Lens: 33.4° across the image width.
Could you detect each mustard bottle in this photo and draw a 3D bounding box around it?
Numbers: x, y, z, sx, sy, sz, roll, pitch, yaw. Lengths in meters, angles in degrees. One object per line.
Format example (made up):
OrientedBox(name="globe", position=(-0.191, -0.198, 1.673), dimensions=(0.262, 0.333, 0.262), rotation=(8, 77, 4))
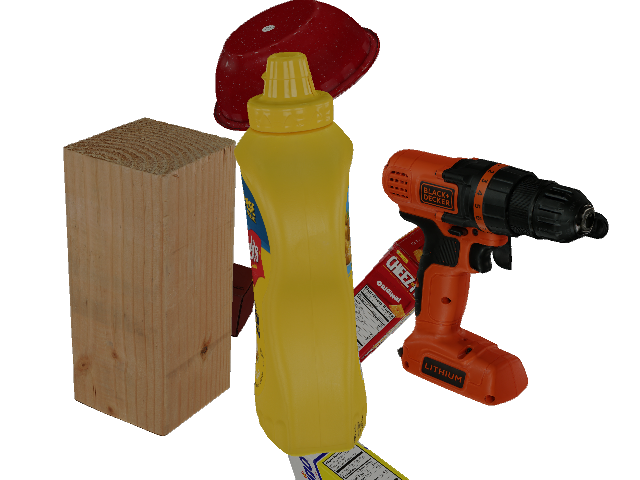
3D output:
OrientedBox(name="mustard bottle", position=(-0.010, 0.003, 0.531), dimensions=(0.058, 0.192, 0.096), rotation=(-4, 20, -4))

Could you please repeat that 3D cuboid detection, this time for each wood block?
OrientedBox(name="wood block", position=(-0.124, 0.026, 0.790), dimensions=(0.090, 0.206, 0.090), rotation=(17, 27, 27))

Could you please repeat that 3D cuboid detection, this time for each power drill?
OrientedBox(name="power drill", position=(0.126, 0.029, 0.830), dimensions=(0.057, 0.188, 0.185), rotation=(-17, 25, -40))

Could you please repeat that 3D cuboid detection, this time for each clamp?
OrientedBox(name="clamp", position=(0.197, -0.032, 1.047), dimensions=(0.120, 0.039, 0.171), rotation=(-8, 34, -14))

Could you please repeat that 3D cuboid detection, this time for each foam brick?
OrientedBox(name="foam brick", position=(-0.107, 0.051, 1.053), dimensions=(0.078, 0.051, 0.053), rotation=(18, 33, 8))

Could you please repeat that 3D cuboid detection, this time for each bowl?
OrientedBox(name="bowl", position=(-0.032, -0.164, 0.932), dimensions=(0.162, 0.055, 0.162), rotation=(-21, 31, 13))

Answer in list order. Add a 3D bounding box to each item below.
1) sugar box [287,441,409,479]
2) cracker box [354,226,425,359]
OrientedBox(name="sugar box", position=(0.046, 0.216, 0.840), dimensions=(0.048, 0.093, 0.176), rotation=(-36, 41, -27))
OrientedBox(name="cracker box", position=(0.076, 0.068, 1.267), dimensions=(0.214, 0.072, 0.164), rotation=(-48, -8, 31))
